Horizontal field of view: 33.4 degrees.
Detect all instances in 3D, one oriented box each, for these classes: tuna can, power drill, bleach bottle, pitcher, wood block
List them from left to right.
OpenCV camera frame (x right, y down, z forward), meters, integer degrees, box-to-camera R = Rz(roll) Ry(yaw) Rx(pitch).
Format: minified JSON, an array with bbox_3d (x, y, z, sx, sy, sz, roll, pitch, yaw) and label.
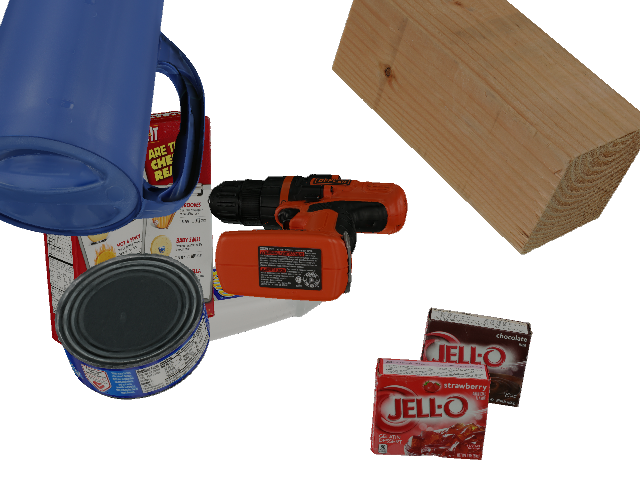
[{"bbox_3d":[-0.173,-0.131,0.803,0.145,0.243,0.149,-7,-31,21],"label":"pitcher"},{"bbox_3d":[-0.108,0.049,0.619,0.086,0.086,0.034,0,-44,7],"label":"tuna can"},{"bbox_3d":[-0.099,0.063,1.229,0.250,0.068,0.103,-12,35,-21],"label":"bleach bottle"},{"bbox_3d":[-0.027,-0.011,0.909,0.184,0.057,0.187,1,21,13],"label":"power drill"},{"bbox_3d":[0.113,-0.101,0.742,0.090,0.091,0.206,-22,58,-35],"label":"wood block"}]

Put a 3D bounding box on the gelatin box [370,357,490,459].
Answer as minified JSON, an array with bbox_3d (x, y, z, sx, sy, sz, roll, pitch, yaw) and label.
[{"bbox_3d":[0.086,0.133,0.841,0.089,0.073,0.030,3,22,2],"label":"gelatin box"}]

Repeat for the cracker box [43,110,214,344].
[{"bbox_3d":[-0.190,-0.012,1.059,0.163,0.214,0.072,-15,21,-42],"label":"cracker box"}]

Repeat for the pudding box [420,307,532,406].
[{"bbox_3d":[0.167,0.127,1.161,0.113,0.090,0.039,7,23,4],"label":"pudding box"}]
